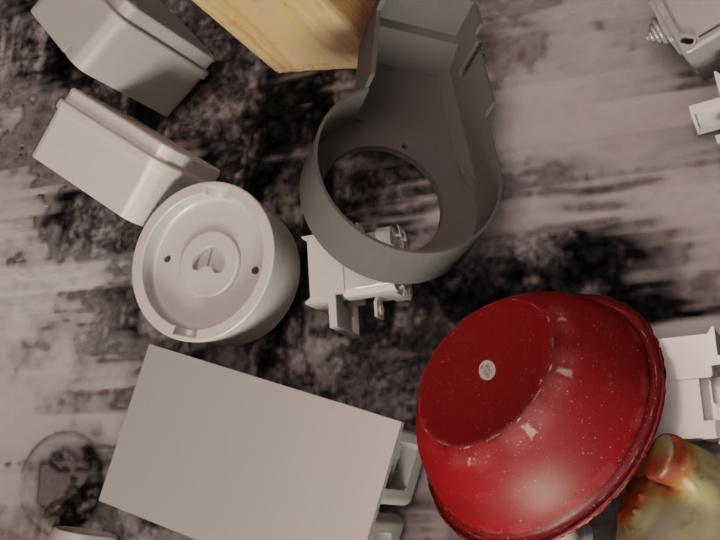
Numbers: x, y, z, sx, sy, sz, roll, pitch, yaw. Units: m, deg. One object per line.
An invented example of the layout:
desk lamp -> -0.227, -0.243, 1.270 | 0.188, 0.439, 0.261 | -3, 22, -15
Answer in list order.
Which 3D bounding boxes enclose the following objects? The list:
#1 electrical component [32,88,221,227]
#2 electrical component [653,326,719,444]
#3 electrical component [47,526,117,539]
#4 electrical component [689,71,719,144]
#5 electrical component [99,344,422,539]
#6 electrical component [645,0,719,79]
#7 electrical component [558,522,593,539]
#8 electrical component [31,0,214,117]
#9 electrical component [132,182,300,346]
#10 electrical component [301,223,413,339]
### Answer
electrical component -> -0.166, -0.076, 0.771 | 0.113, 0.078, 0.057 | 32, 94, 27
electrical component -> 0.180, 0.067, 0.602 | 0.081, 0.042, 0.063 | -8, 75, 22
electrical component -> -0.210, 0.214, 0.736 | 0.079, 0.044, 0.077 | 5, 79, 25
electrical component -> 0.235, -0.085, 0.616 | 0.081, 0.042, 0.063 | -14, 74, 21
electrical component -> -0.060, 0.125, 0.684 | 0.186, 0.060, 0.105 | 14, 83, 26
electrical component -> 0.216, -0.160, 0.637 | 0.096, 0.061, 0.061 | -30, 67, 23
electrical component -> 0.095, 0.179, 0.602 | 0.054, 0.059, 0.095 | 4, 79, 25
electrical component -> -0.168, -0.169, 0.776 | 0.057, 0.113, 0.078 | -46, 64, 10
electrical component -> -0.092, 0.000, 0.729 | 0.108, 0.060, 0.108 | -6, 75, 22
electrical component -> 0.000, 0.000, 0.700 | 0.064, 0.042, 0.081 | -9, 74, 18
